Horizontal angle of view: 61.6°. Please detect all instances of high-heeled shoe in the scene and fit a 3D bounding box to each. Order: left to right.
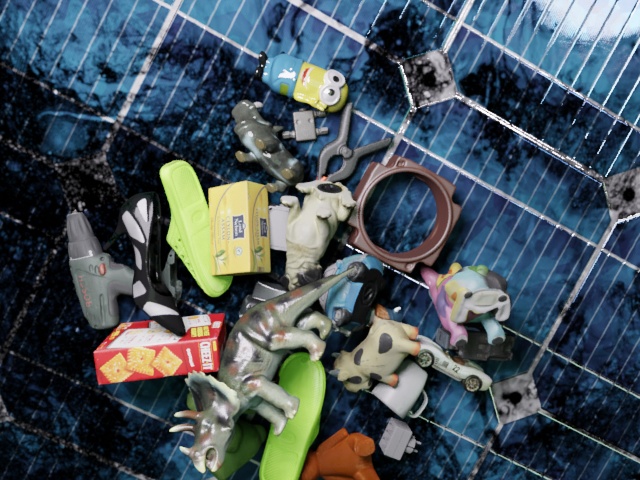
[{"bbox_3d":[-0.281,0.038,0.958,0.145,0.086,0.249,-41,87,6],"label":"high-heeled shoe"}]

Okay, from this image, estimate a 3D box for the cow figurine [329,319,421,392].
[{"bbox_3d":[0.101,0.234,1.069,0.127,0.085,0.194,25,123,-6],"label":"cow figurine"}]

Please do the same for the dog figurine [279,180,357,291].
[{"bbox_3d":[-0.006,-0.004,1.027,0.121,0.172,0.190,28,128,32],"label":"dog figurine"}]

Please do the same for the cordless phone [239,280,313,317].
[{"bbox_3d":[-0.088,0.178,1.019,0.147,0.184,0.088,12,137,-5],"label":"cordless phone"}]

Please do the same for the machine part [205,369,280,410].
[{"bbox_3d":[-0.161,0.268,1.031,0.179,0.179,0.056,7,97,-6],"label":"machine part"}]

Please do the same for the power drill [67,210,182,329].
[{"bbox_3d":[-0.374,0.054,1.033,0.207,0.086,0.231,-3,96,-9],"label":"power drill"}]

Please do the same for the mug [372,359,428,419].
[{"bbox_3d":[0.180,0.308,1.110,0.109,0.081,0.107,39,82,-3],"label":"mug"}]

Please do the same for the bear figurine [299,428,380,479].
[{"bbox_3d":[0.011,0.455,1.088,0.196,0.132,0.120,-7,89,-10],"label":"bear figurine"}]

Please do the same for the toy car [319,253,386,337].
[{"bbox_3d":[0.051,0.097,1.035,0.103,0.109,0.161,20,85,37],"label":"toy car"}]

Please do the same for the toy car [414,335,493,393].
[{"bbox_3d":[0.261,0.253,1.113,0.202,0.073,0.056,29,96,-8],"label":"toy car"}]

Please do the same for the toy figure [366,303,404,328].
[{"bbox_3d":[0.096,0.154,1.097,0.154,0.064,0.058,14,69,-3],"label":"toy figure"}]

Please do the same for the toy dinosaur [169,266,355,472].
[{"bbox_3d":[-0.099,0.190,0.915,0.192,0.131,0.405,26,69,-2],"label":"toy dinosaur"}]

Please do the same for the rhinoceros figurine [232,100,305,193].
[{"bbox_3d":[-0.099,-0.179,1.016,0.190,0.112,0.073,51,132,-4],"label":"rhinoceros figurine"}]

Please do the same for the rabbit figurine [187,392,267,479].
[{"bbox_3d":[-0.187,0.356,1.060,0.159,0.121,0.170,-30,101,-9],"label":"rabbit figurine"}]

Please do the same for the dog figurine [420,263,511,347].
[{"bbox_3d":[0.264,0.091,1.025,0.108,0.219,0.191,-8,123,-6],"label":"dog figurine"}]

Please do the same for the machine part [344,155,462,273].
[{"bbox_3d":[0.162,-0.051,1.067,0.201,0.087,0.201,28,93,-6],"label":"machine part"}]

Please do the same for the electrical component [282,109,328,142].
[{"bbox_3d":[-0.031,-0.227,1.062,0.094,0.021,0.063,-8,96,-3],"label":"electrical component"}]

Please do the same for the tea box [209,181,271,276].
[{"bbox_3d":[-0.152,-0.018,1.015,0.098,0.068,0.169,-9,80,32],"label":"tea box"}]

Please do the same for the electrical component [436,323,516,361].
[{"bbox_3d":[0.309,0.202,1.092,0.134,0.115,0.058,7,91,-6],"label":"electrical component"}]

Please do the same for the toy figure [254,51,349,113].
[{"bbox_3d":[-0.032,-0.303,1.027,0.180,0.089,0.082,18,108,2],"label":"toy figure"}]
